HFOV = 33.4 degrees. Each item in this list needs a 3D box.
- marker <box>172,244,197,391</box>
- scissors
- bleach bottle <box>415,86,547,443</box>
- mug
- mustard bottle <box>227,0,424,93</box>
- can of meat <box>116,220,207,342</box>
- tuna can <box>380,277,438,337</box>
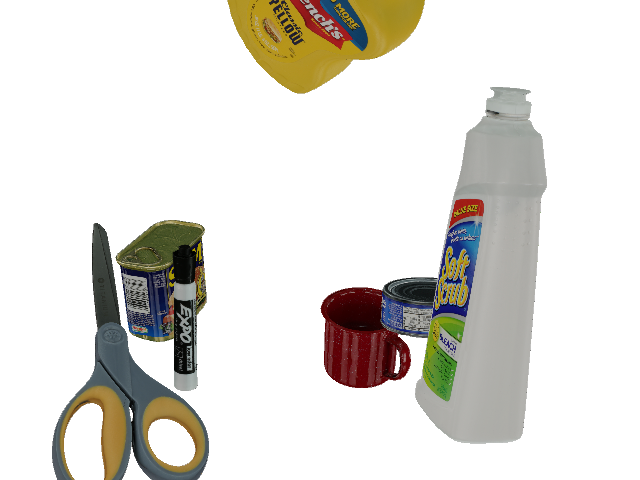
[{"bbox_3d":[-0.107,0.061,0.839,0.020,0.121,0.020,2,21,-1],"label":"marker"},{"bbox_3d":[-0.108,0.071,0.643,0.096,0.201,0.016,14,-45,-10],"label":"scissors"},{"bbox_3d":[0.121,0.014,0.777,0.068,0.251,0.103,1,14,-13],"label":"bleach bottle"},{"bbox_3d":[0.054,0.115,1.188,0.117,0.081,0.093,26,37,36],"label":"mug"},{"bbox_3d":[0.011,-0.153,0.646,0.058,0.096,0.192,-35,11,-25],"label":"mustard bottle"},{"bbox_3d":[-0.152,0.039,1.047,0.057,0.084,0.102,8,27,19],"label":"can of meat"},{"bbox_3d":[0.099,0.061,0.989,0.086,0.034,0.086,1,14,0],"label":"tuna can"}]
